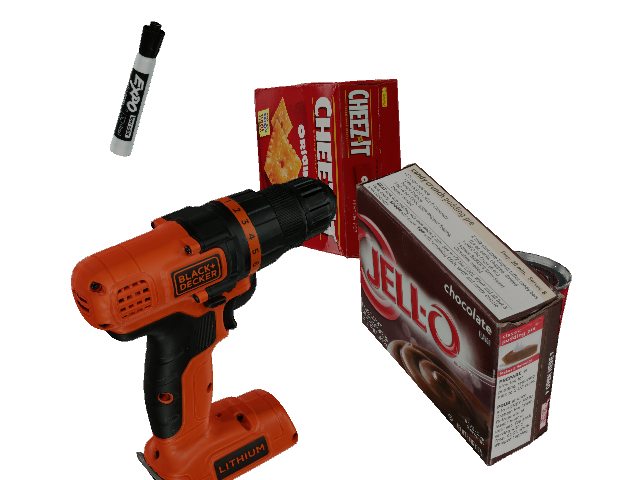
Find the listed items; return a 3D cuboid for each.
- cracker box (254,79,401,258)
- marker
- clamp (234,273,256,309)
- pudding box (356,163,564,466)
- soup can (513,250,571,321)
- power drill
[{"bbox_3d":[0.003,-0.076,1.069,0.072,0.164,0.214,-7,9,-23],"label":"cracker box"},{"bbox_3d":[-0.155,-0.128,0.908,0.020,0.121,0.020,17,25,-9],"label":"marker"},{"bbox_3d":[-0.097,0.033,1.257,0.120,0.039,0.171,-2,41,10],"label":"clamp"},{"bbox_3d":[0.059,0.031,0.487,0.039,0.090,0.114,-25,44,-21],"label":"pudding box"},{"bbox_3d":[0.133,0.066,0.749,0.068,0.102,0.068,5,21,-2],"label":"soup can"},{"bbox_3d":[-0.062,0.061,0.695,0.184,0.188,0.057,-22,32,-28],"label":"power drill"}]
